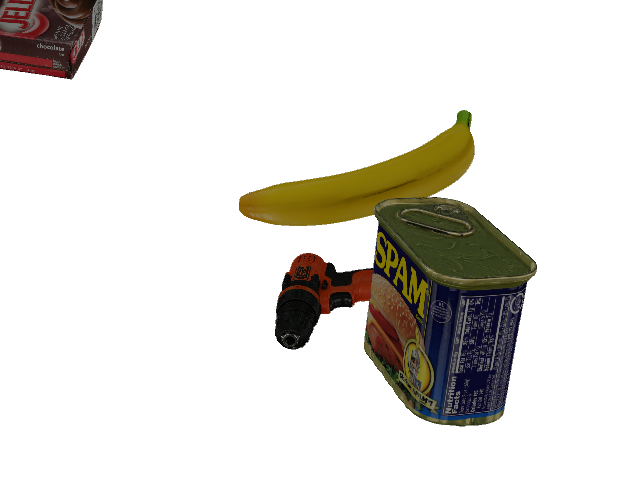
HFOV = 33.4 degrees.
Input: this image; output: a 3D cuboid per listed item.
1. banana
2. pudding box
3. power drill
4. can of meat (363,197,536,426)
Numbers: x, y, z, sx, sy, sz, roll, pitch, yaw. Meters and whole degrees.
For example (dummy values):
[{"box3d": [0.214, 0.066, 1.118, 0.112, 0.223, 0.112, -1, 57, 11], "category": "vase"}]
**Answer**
[{"box3d": [0.038, -0.044, 0.801, 0.197, 0.037, 0.070, -20, 25, -9], "category": "banana"}, {"box3d": [-0.234, -0.178, 0.875, 0.090, 0.039, 0.113, 9, 35, -2], "category": "pudding box"}, {"box3d": [0.044, 0.068, 1.237, 0.188, 0.057, 0.184, 0, 27, 7], "category": "power drill"}, {"box3d": [0.062, 0.035, 0.548, 0.057, 0.084, 0.102, -3, 24, -18], "category": "can of meat"}]
